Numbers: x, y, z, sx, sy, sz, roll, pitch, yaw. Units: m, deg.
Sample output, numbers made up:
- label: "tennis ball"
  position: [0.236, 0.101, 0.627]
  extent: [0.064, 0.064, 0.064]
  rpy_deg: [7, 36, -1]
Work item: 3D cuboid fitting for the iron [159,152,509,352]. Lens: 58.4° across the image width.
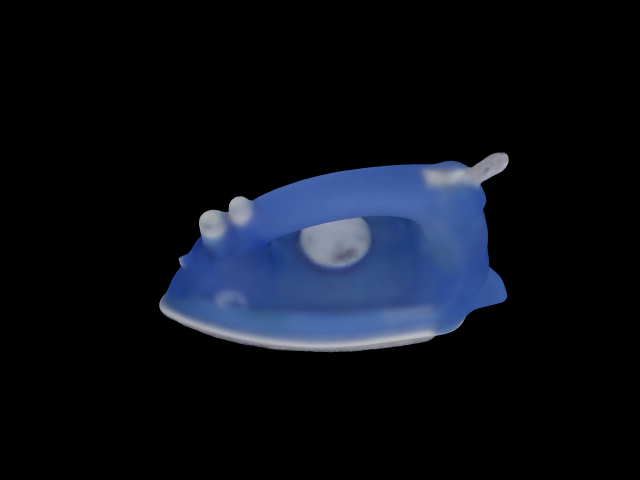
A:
- label: "iron"
  position: [0.004, 0.001, 0.400]
  extent: [0.258, 0.141, 0.118]
  rpy_deg: [-8, 56, -5]
